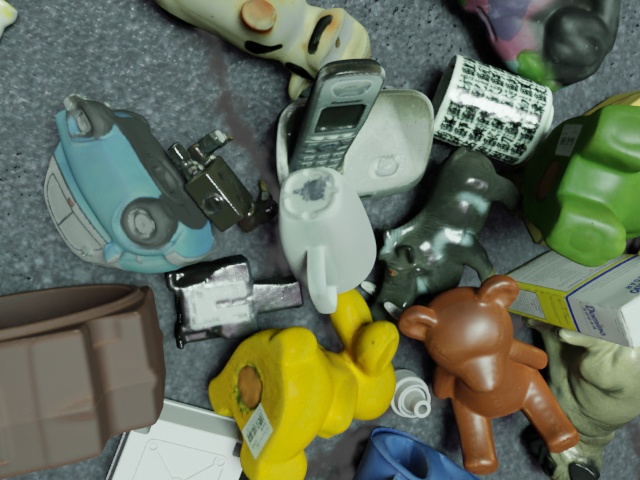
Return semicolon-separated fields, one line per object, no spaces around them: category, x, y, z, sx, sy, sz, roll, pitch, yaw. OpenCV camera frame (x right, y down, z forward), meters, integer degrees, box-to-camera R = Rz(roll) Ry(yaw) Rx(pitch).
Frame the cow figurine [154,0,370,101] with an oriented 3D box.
cow figurine;-0.049;-0.188;0.456;0.195;0.127;0.085;25;89;-2

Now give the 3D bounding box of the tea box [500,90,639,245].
tea box;0.293;-0.076;0.574;0.170;0.068;0.098;-32;102;-9

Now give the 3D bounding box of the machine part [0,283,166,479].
machine part;-0.218;0.089;0.384;0.201;0.201;0.087;-8;94;-14

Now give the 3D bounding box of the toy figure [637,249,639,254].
toy figure;0.409;-0.007;0.606;0.089;0.082;0.180;17;82;-50

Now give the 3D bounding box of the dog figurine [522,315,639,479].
dog figurine;0.293;0.176;0.551;0.121;0.172;0.190;-3;89;-4

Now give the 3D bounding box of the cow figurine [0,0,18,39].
cow figurine;-0.332;-0.183;0.399;0.167;0.068;0.098;27;94;-15

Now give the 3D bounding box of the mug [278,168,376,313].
mug;-0.001;-0.001;0.441;0.081;0.107;0.109;1;61;14

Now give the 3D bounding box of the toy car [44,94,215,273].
toy car;-0.168;-0.032;0.440;0.103;0.109;0.161;-34;95;9

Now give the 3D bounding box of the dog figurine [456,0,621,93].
dog figurine;0.156;-0.238;0.505;0.219;0.108;0.191;-1;99;-11

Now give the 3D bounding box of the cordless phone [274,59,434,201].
cordless phone;0.039;-0.098;0.439;0.147;0.184;0.088;-8;77;-14

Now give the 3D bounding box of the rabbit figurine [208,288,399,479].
rabbit figurine;0.006;0.123;0.498;0.173;0.122;0.162;14;106;-39

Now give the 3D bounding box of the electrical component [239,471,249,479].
electrical component;-0.060;0.229;0.511;0.021;0.063;0.094;35;85;-16

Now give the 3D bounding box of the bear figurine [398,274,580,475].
bear figurine;0.156;0.125;0.496;0.120;0.132;0.195;-22;144;11

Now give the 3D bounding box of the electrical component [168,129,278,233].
electrical component;-0.083;-0.052;0.478;0.045;0.078;0.102;-34;101;11

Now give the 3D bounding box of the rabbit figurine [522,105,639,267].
rabbit figurine;0.267;-0.025;0.457;0.170;0.159;0.121;18;93;0

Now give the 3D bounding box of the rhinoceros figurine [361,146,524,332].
rhinoceros figurine;0.113;0.005;0.518;0.112;0.073;0.190;22;103;-30

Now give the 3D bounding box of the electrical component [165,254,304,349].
electrical component;-0.079;0.051;0.497;0.119;0.048;0.074;-12;99;-16
